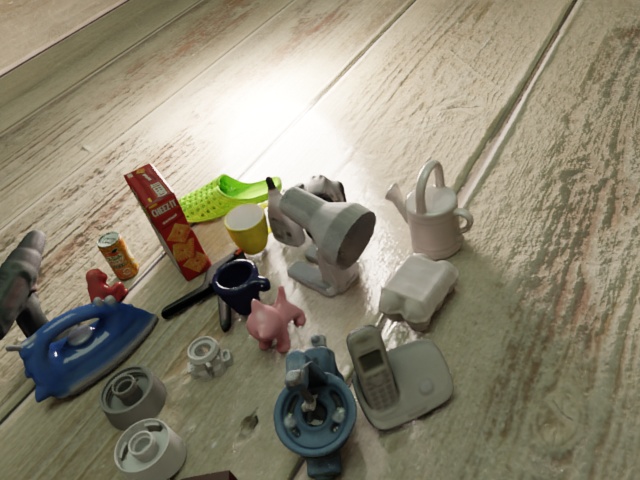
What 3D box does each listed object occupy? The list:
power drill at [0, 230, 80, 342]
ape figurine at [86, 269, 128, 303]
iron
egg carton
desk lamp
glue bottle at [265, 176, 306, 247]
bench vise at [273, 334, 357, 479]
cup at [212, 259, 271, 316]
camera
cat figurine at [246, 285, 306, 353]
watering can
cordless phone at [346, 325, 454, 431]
[{"bbox_3d":[-0.568,0.125,1.133,0.075,0.209,0.229,-3,42,16],"label":"power drill"},{"bbox_3d":[-0.464,0.098,1.218,0.077,0.092,0.076,15,50,33],"label":"ape figurine"},{"bbox_3d":[-0.445,0.178,1.082,0.259,0.142,0.118,-36,43,-21],"label":"iron"},{"bbox_3d":[0.176,0.090,1.025,0.107,0.069,0.150,17,51,34],"label":"egg carton"},{"bbox_3d":[0.010,0.004,1.068,0.202,0.214,0.118,21,53,37],"label":"desk lamp"},{"bbox_3d":[-0.084,-0.063,1.208,0.077,0.173,0.037,17,51,34],"label":"glue bottle"},{"bbox_3d":[-0.022,0.213,0.834,0.121,0.220,0.207,-21,40,-4],"label":"bench vise"},{"bbox_3d":[-0.139,0.100,1.102,0.117,0.095,0.092,4,44,23],"label":"cup"},{"bbox_3d":[-0.017,-0.070,1.249,0.143,0.101,0.137,-8,41,10],"label":"camera"},{"bbox_3d":[-0.086,0.139,1.021,0.067,0.118,0.128,6,45,25],"label":"cat figurine"},{"bbox_3d":[0.205,-0.064,1.092,0.172,0.194,0.101,0,43,19],"label":"watering can"},{"bbox_3d":[0.115,0.184,0.847,0.147,0.185,0.094,-25,41,-9],"label":"cordless phone"}]
